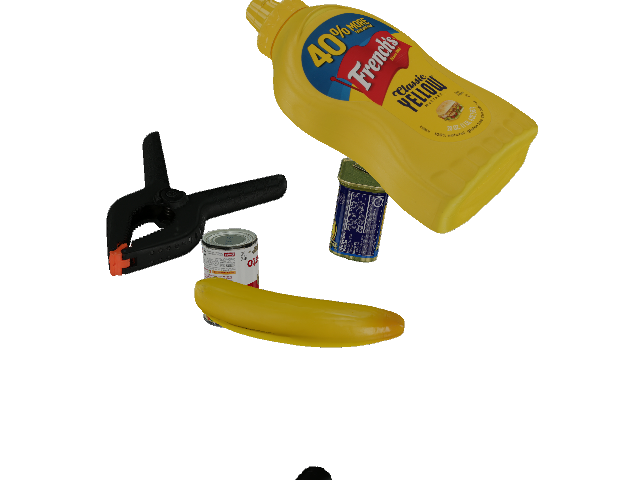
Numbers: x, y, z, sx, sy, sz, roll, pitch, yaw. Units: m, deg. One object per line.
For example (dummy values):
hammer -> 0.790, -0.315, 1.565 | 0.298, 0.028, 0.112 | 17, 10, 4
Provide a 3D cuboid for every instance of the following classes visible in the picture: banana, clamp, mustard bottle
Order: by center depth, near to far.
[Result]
mustard bottle -> 0.030, -0.090, 0.645 | 0.192, 0.058, 0.096 | 38, 56, 18
banana -> -0.033, 0.053, 0.838 | 0.198, 0.037, 0.069 | 12, 29, 34
clamp -> -0.153, -0.037, 1.050 | 0.165, 0.036, 0.209 | 24, 41, 21

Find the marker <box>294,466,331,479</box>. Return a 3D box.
marker -> -0.029, 0.134, 0.478 | 0.020, 0.020, 0.120 | 0, 17, 32

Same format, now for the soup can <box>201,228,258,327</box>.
soup can -> -0.107, 0.043, 1.265 | 0.068, 0.102, 0.068 | 0, 20, 0

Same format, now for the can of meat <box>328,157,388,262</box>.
can of meat -> 0.042, -0.033, 1.126 | 0.057, 0.084, 0.102 | 10, 19, 1
